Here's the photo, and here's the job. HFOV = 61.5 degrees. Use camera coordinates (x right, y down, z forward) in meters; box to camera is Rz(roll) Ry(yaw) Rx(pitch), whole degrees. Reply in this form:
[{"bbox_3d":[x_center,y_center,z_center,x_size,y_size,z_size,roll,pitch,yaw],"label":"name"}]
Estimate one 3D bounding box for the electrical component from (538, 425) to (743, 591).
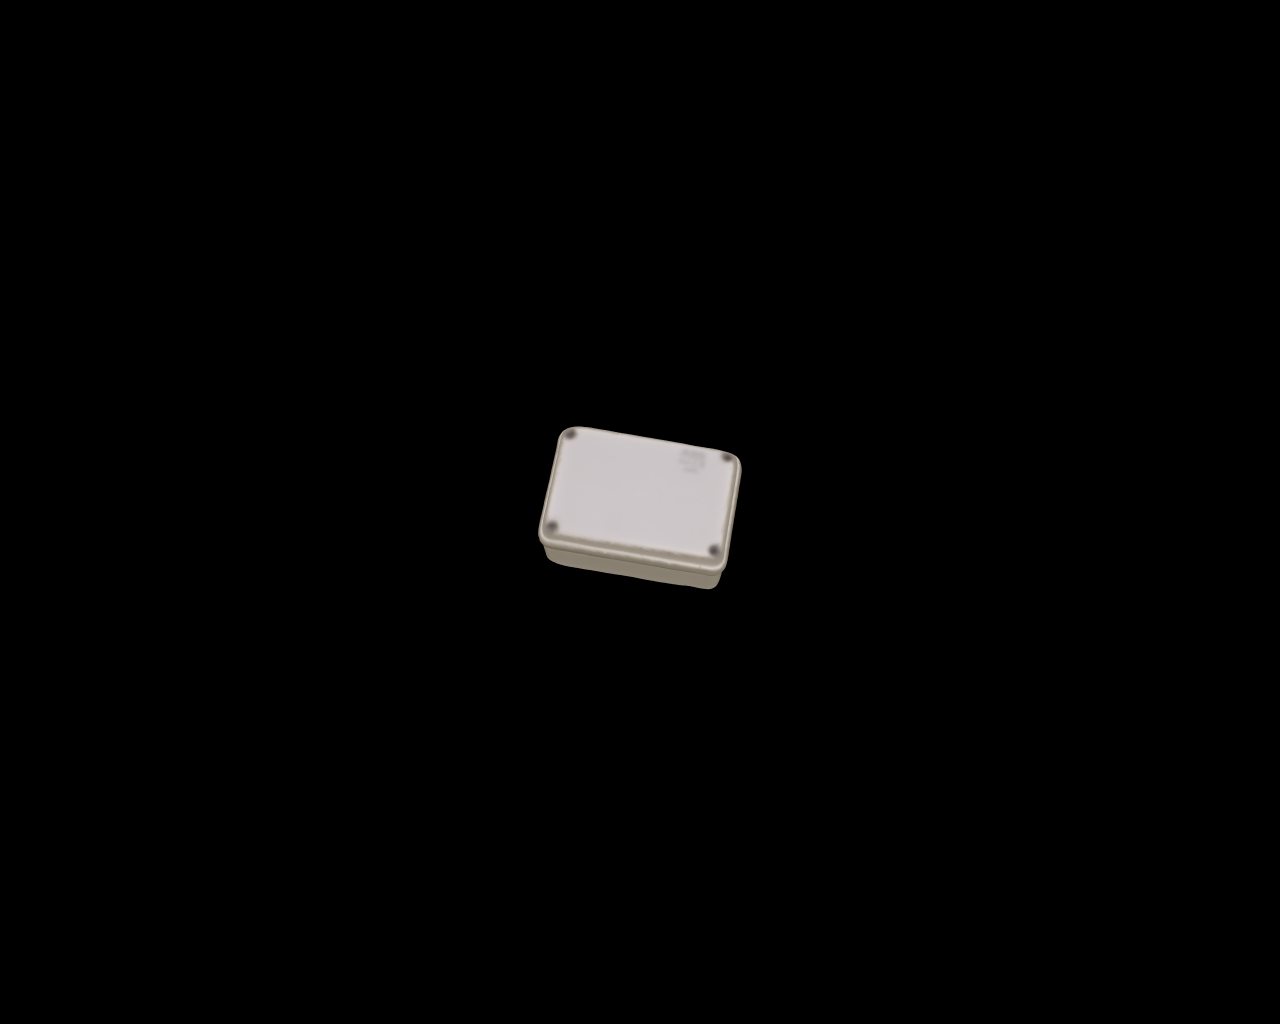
[{"bbox_3d":[0.001,-0.003,0.650,0.113,0.078,0.057,10,-20,3],"label":"electrical component"}]
